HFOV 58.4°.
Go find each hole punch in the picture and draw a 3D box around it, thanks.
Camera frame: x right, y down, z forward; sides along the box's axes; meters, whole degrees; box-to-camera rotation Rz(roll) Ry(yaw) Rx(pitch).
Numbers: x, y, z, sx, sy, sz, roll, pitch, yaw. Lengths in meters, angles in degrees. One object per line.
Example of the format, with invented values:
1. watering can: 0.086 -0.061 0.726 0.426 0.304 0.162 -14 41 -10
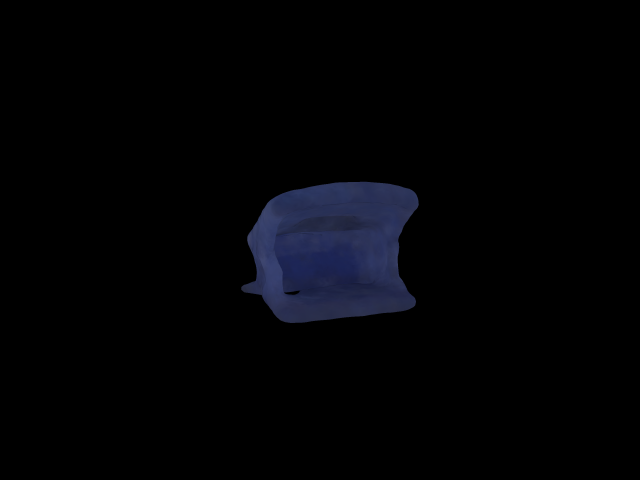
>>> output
1. hole punch: 0.004 0.001 0.400 0.109 0.091 0.101 -4 12 -19
